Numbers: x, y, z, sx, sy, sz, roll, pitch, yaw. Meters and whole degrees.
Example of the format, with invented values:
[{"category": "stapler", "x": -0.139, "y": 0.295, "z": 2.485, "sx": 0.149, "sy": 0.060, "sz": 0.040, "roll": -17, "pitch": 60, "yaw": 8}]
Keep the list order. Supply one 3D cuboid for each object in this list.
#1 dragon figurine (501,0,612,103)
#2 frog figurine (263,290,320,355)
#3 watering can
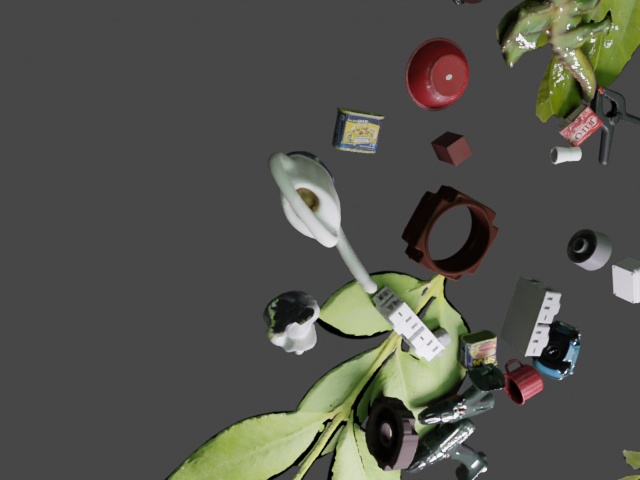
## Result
[{"category": "dragon figurine", "x": 0.536, "y": -0.475, "z": 1.195, "sx": 0.242, "sy": 0.125, "sz": 0.401, "roll": -14, "pitch": 124, "yaw": 5}, {"category": "frog figurine", "x": -0.058, "y": 0.192, "z": 1.196, "sx": 0.138, "sy": 0.124, "sz": 0.156, "roll": -46, "pitch": 152, "yaw": -9}, {"category": "watering can", "x": 0.003, "y": -0.053, "z": 1.062, "sx": 0.103, "sy": 0.229, "sz": 0.342, "roll": -32, "pitch": 118, "yaw": 14}]
